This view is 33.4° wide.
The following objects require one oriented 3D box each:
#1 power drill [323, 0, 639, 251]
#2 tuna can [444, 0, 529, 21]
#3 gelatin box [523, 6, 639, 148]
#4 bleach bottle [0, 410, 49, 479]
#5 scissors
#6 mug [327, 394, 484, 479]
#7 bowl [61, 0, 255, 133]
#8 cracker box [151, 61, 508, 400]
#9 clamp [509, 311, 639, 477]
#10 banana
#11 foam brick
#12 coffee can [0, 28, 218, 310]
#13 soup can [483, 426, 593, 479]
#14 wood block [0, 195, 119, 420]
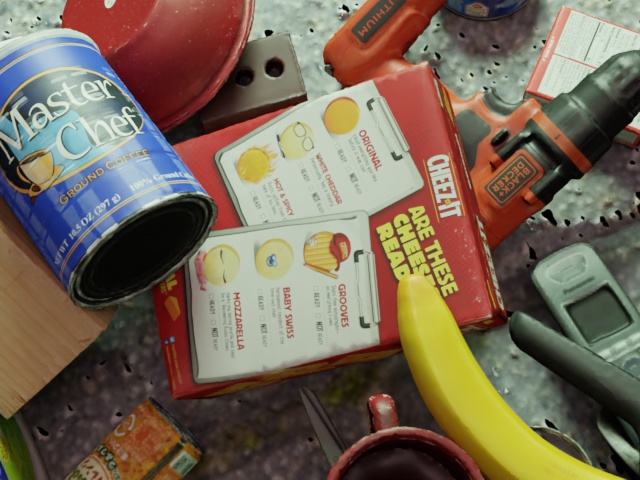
[{"bbox_3d":[0.107,-0.105,0.725,0.184,0.057,0.188,-43,74,11],"label":"power drill"},{"bbox_3d":[0.121,-0.207,0.781,0.086,0.034,0.086,-1,76,3],"label":"tuna can"},{"bbox_3d":[0.198,-0.115,0.756,0.089,0.030,0.073,22,77,10],"label":"gelatin box"},{"bbox_3d":[-0.230,0.121,0.607,0.068,0.251,0.102,-25,76,-3],"label":"bleach bottle"},{"bbox_3d":[0.054,0.177,0.652,0.096,0.016,0.202,-12,75,-3],"label":"scissors"},{"bbox_3d":[0.043,0.147,0.609,0.093,0.081,0.117,-12,73,-5],"label":"mug"},{"bbox_3d":[-0.125,-0.152,0.735,0.162,0.055,0.162,-14,62,28],"label":"bowl"},{"bbox_3d":[-0.005,0.001,0.688,0.214,0.072,0.164,-16,78,17],"label":"cracker box"},{"bbox_3d":[0.209,0.105,0.615,0.164,0.036,0.210,-14,63,6],"label":"clamp"},{"bbox_3d":[0.108,0.102,0.594,0.198,0.037,0.069,37,87,10],"label":"banana"},{"bbox_3d":[-0.051,-0.106,0.756,0.078,0.051,0.053,-16,75,-1],"label":"foam brick"},{"bbox_3d":[-0.143,-0.043,0.650,0.102,0.103,0.140,-36,72,-6],"label":"coffee can"},{"bbox_3d":[0.126,0.152,0.656,0.068,0.102,0.068,-1,76,3],"label":"soup can"},{"bbox_3d":[-0.232,0.000,0.676,0.091,0.090,0.206,-41,101,7],"label":"wood block"}]
